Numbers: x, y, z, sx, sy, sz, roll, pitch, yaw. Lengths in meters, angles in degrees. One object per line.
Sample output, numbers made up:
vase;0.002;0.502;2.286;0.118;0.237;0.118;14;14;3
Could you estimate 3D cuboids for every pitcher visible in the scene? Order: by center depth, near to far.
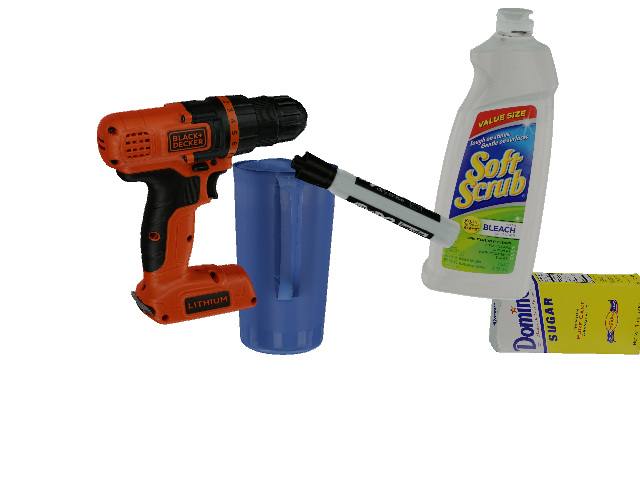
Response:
pitcher;-0.047;0.019;1.353;0.145;0.243;0.148;10;13;38

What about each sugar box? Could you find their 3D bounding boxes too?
sugar box;0.294;0.087;1.275;0.176;0.093;0.048;0;18;-4

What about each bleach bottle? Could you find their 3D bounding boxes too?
bleach bottle;0.149;-0.076;0.936;0.103;0.251;0.068;7;21;12

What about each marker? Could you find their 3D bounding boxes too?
marker;0.036;-0.027;0.703;0.121;0.020;0.020;25;-6;-13

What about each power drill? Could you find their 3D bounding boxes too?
power drill;-0.095;-0.031;0.916;0.184;0.188;0.057;-10;21;-24
